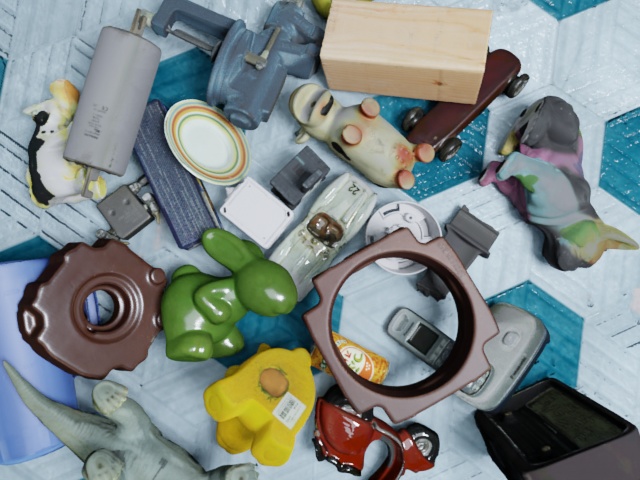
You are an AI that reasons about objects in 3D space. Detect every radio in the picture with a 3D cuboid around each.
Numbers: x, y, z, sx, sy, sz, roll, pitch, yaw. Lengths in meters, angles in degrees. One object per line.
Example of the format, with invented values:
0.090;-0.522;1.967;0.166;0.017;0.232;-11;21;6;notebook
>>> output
0.281;0.247;0.653;0.131;0.229;0.073;-23;87;1;radio

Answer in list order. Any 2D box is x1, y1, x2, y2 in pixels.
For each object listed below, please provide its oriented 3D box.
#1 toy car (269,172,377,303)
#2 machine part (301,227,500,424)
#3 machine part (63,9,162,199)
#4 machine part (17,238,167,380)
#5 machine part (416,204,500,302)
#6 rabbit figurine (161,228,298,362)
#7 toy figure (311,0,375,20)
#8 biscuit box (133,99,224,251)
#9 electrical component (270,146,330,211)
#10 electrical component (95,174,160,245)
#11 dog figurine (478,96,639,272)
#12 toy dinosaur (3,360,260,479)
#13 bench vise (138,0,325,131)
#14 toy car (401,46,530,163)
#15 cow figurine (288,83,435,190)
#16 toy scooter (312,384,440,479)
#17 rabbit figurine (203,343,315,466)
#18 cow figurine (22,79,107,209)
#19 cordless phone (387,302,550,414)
-0.002;-0.002;0.741;0.073;0.056;0.201;39;85;0;toy car
0.095;0.102;0.665;0.201;0.087;0.201;-30;82;-2;machine part
-0.258;-0.169;0.669;0.079;0.079;0.243;18;88;-1;machine part
-0.275;0.085;0.673;0.179;0.056;0.179;6;81;-43;machine part
0.190;0.025;0.758;0.084;0.039;0.139;39;84;-5;machine part
-0.106;0.068;0.696;0.170;0.121;0.159;-19;67;20;rabbit figurine
0.070;-0.372;0.758;0.180;0.089;0.082;-32;72;-13;toy figure
-0.200;-0.088;0.737;0.063;0.059;0.202;-25;88;-3;biscuit box
-0.027;-0.082;0.715;0.048;0.119;0.075;45;88;0;electrical component
-0.263;-0.036;0.738;0.102;0.045;0.078;-33;89;-4;electrical component
0.341;-0.067;0.739;0.219;0.108;0.191;36;83;-4;dog figurine
-0.209;0.290;0.660;0.405;0.192;0.131;37;48;8;toy dinosaur
-0.119;-0.271;0.726;0.241;0.129;0.223;22;83;-5;bench vise
0.204;-0.192;0.764;0.202;0.053;0.089;-45;75;-4;toy car
0.043;-0.143;0.730;0.195;0.127;0.085;34;80;-15;cow figurine
0.061;0.285;0.717;0.184;0.075;0.135;28;85;-5;toy scooter
-0.084;0.206;0.687;0.122;0.173;0.162;31;41;-1;rabbit figurine
-0.359;-0.130;0.732;0.098;0.068;0.167;-13;86;3;cow figurine
0.198;0.130;0.737;0.184;0.088;0.146;35;86;17;cordless phone
